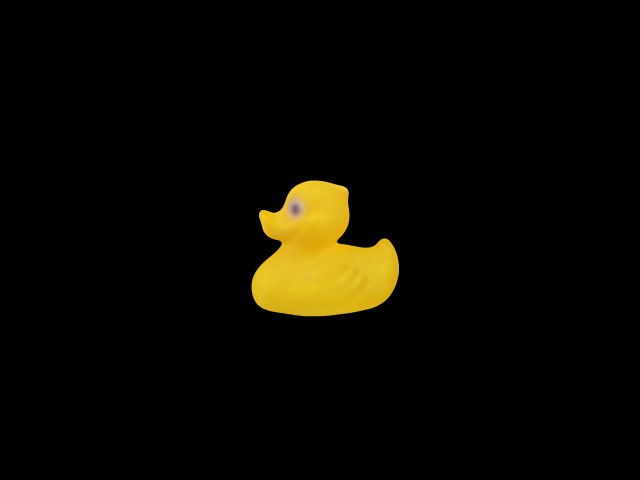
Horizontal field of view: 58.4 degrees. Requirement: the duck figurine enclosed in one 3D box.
[{"bbox_3d":[0.004,0.001,0.400,0.104,0.086,0.077,-1,15,-5],"label":"duck figurine"}]
